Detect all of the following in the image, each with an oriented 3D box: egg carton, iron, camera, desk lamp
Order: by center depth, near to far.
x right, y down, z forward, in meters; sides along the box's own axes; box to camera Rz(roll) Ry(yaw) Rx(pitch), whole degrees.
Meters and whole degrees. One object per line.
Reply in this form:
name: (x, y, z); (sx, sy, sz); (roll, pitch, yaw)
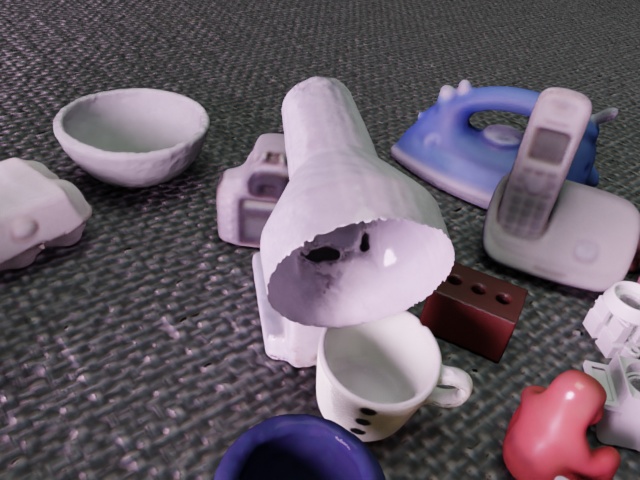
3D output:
desk lamp: (0.004, 0.002, 0.435); (0.118, 0.213, 0.203); (-4, 39, -13)
egg carton: (-0.297, -0.017, 0.528); (0.107, 0.069, 0.151); (29, 43, 26)
camera: (-0.030, -0.066, 0.610); (0.143, 0.101, 0.136); (5, 38, -2)
iron: (0.214, -0.125, 0.692); (0.257, 0.141, 0.119); (22, 40, 18)

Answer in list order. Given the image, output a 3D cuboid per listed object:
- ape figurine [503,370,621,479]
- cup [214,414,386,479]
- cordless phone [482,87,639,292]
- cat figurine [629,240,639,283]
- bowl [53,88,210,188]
ape figurine: (0.170, 0.128, 0.398); (0.076, 0.092, 0.077); (-6, 39, -17)
cup: (-0.011, 0.170, 0.312); (0.092, 0.095, 0.117); (-2, 38, -11)
cordless phone: (0.250, -0.048, 0.563); (0.147, 0.185, 0.094); (16, 38, 12)
cat figurine: (0.353, 0.013, 0.555); (0.067, 0.118, 0.128); (9, 38, 3)
bowl: (-0.210, -0.108, 0.656); (0.167, 0.075, 0.167); (5, 38, -3)
